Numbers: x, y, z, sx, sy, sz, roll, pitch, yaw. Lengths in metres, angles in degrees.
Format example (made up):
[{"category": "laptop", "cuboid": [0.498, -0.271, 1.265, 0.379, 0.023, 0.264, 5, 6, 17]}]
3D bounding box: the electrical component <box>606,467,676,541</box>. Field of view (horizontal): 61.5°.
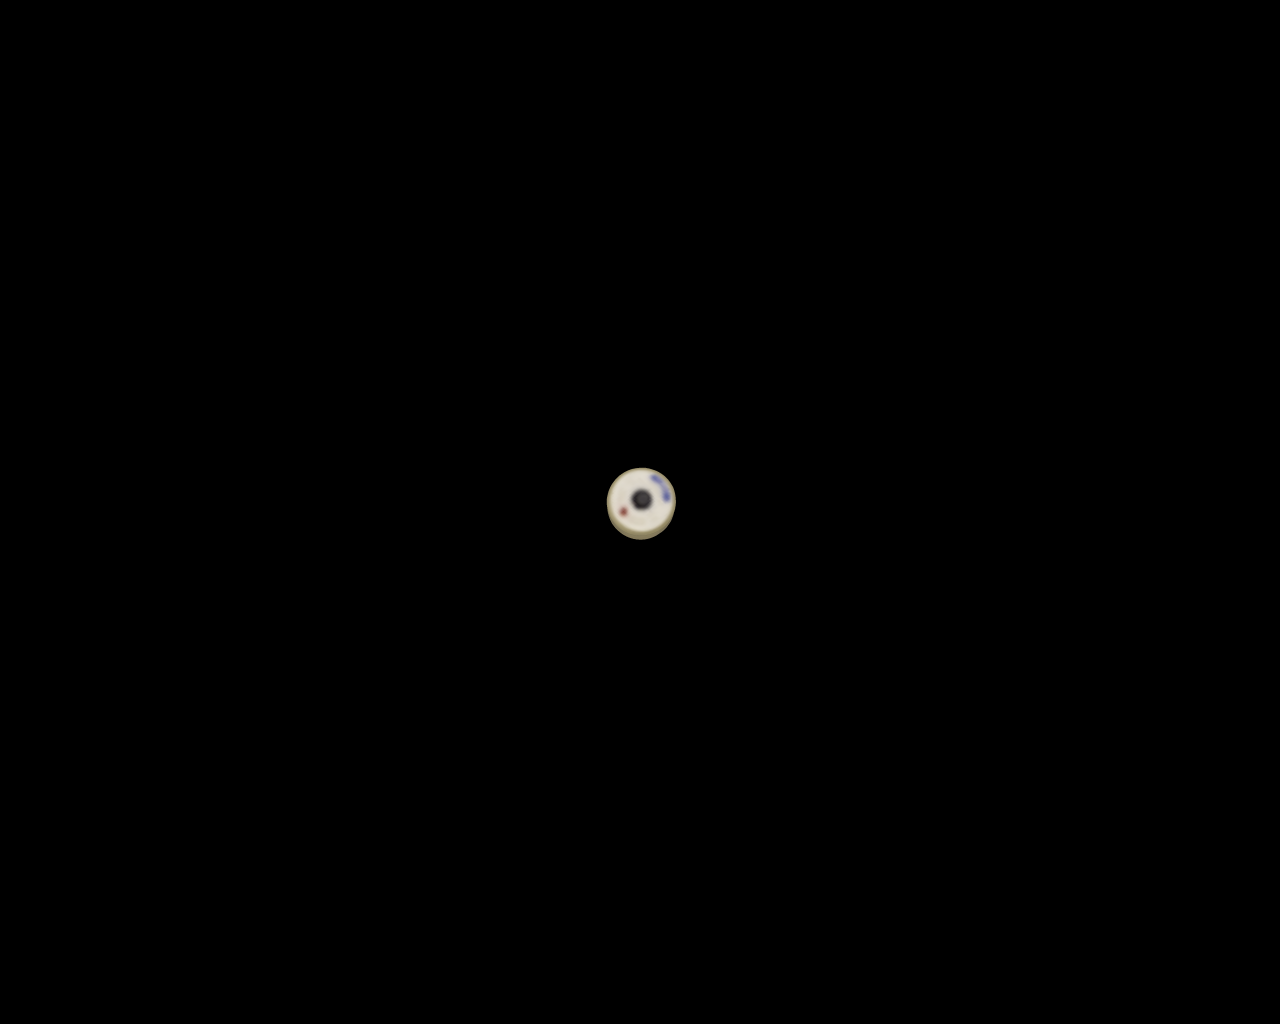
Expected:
[{"category": "electrical component", "cuboid": [0.001, -0.003, 0.650, 0.040, 0.040, 0.078, 0, -7, 0]}]
